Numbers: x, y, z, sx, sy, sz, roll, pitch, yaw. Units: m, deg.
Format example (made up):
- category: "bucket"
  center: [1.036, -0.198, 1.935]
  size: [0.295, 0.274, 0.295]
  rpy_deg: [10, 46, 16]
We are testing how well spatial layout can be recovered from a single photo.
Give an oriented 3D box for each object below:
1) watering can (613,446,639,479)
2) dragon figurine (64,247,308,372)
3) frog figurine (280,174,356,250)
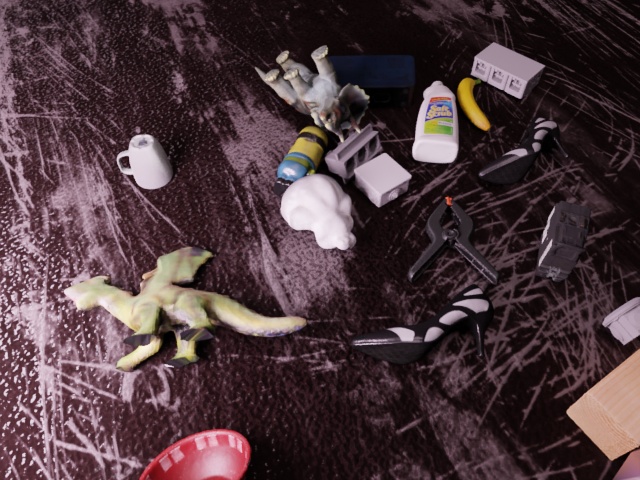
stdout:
- category: "watering can"
  center: [0.474, 0.399, 0.655]
  size: [0.352, 0.101, 0.227]
  rpy_deg: [-34, 58, -24]
- category: "dragon figurine"
  center: [-0.238, 0.095, 0.906]
  size: [0.411, 0.119, 0.249]
  rpy_deg: [-7, 45, -6]
- category: "frog figurine"
  center: [0.003, -0.050, 1.001]
  size: [0.138, 0.120, 0.162]
  rpy_deg: [-7, 39, -29]
